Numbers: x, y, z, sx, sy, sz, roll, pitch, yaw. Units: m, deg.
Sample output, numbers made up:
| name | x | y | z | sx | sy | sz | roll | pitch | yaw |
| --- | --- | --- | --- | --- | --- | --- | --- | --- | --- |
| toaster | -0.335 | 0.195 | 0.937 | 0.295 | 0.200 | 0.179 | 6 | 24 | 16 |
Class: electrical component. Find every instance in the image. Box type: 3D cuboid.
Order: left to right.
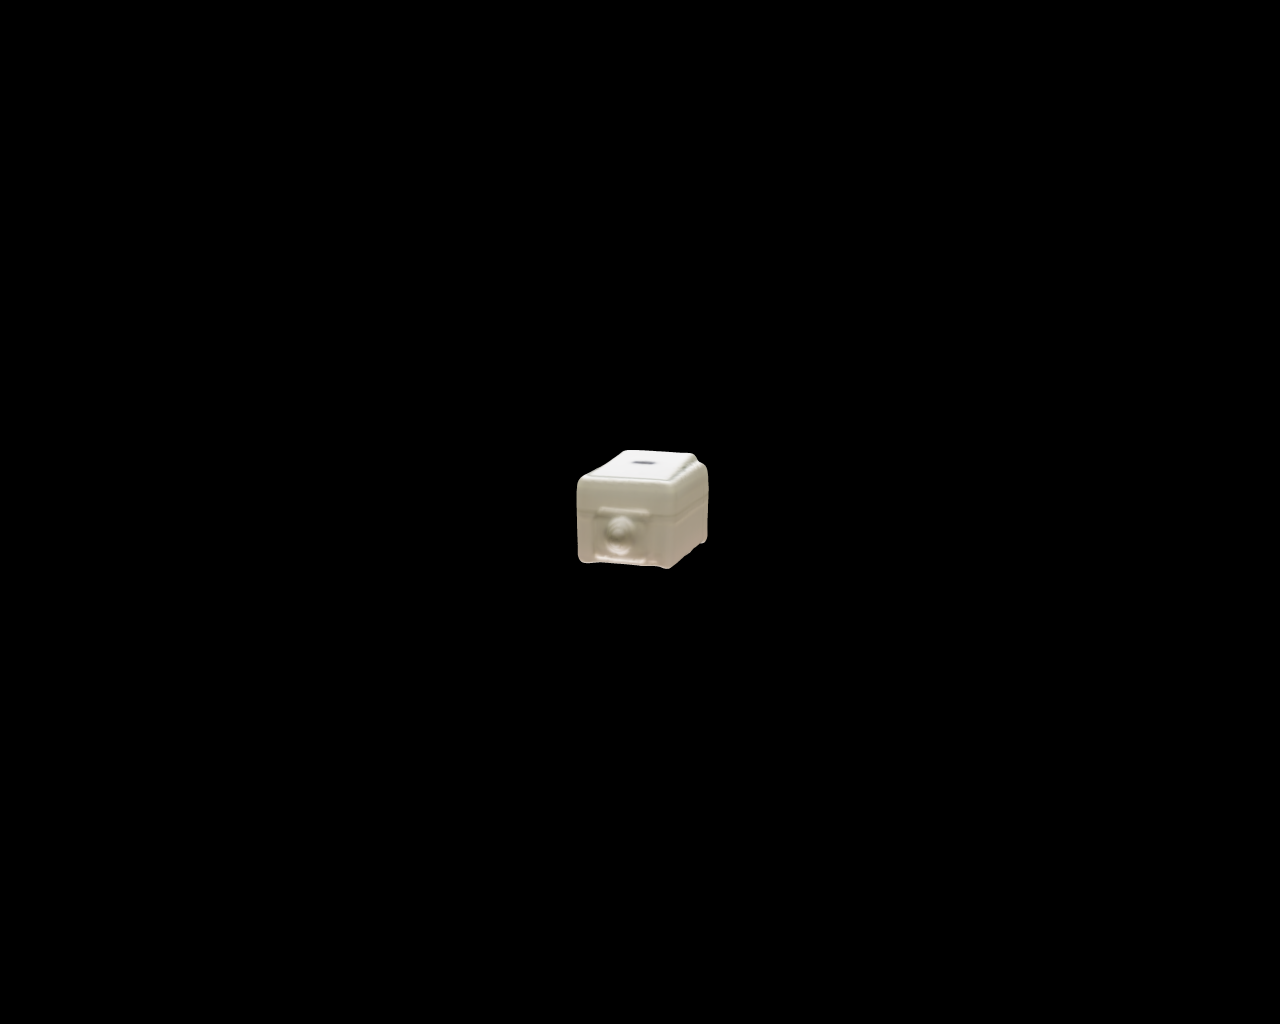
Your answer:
| name | x | y | z | sx | sy | sz | roll | pitch | yaw |
| --- | --- | --- | --- | --- | --- | --- | --- | --- | --- |
| electrical component | 0.001 | -0.003 | 0.650 | 0.062 | 0.061 | 0.096 | 4 | 13 | 19 |
